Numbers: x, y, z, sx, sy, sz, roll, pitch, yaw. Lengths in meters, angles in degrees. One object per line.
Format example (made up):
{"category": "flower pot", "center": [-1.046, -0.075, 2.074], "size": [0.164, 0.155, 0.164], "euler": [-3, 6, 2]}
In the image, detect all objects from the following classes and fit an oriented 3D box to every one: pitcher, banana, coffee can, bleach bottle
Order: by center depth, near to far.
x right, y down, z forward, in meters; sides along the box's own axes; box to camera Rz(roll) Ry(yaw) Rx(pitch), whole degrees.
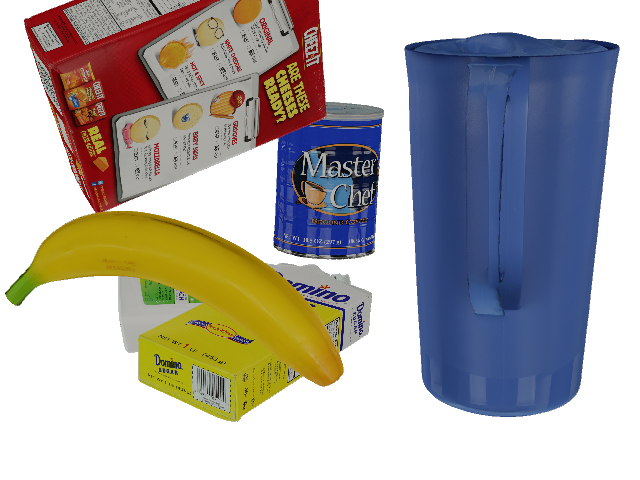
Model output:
{"category": "banana", "center": [-0.076, 0.024, 0.600], "size": [0.198, 0.070, 0.037], "euler": [14, 17, 7]}
{"category": "pitcher", "center": [0.118, -0.010, 0.693], "size": [0.149, 0.243, 0.145], "euler": [-9, 17, -28]}
{"category": "coffee can", "center": [0.007, -0.061, 1.048], "size": [0.103, 0.140, 0.103], "euler": [3, 13, -1]}
{"category": "bleach bottle", "center": [-0.093, 0.061, 1.173], "size": [0.250, 0.068, 0.102], "euler": [-7, 36, -6]}

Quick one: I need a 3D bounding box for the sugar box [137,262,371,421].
{"category": "sugar box", "center": [-0.046, 0.071, 0.815], "size": [0.093, 0.048, 0.175], "euler": [18, 30, 30]}

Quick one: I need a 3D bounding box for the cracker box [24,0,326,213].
{"category": "cracker box", "center": [-0.107, -0.133, 0.838], "size": [0.213, 0.072, 0.164], "euler": [-25, -36, -15]}
